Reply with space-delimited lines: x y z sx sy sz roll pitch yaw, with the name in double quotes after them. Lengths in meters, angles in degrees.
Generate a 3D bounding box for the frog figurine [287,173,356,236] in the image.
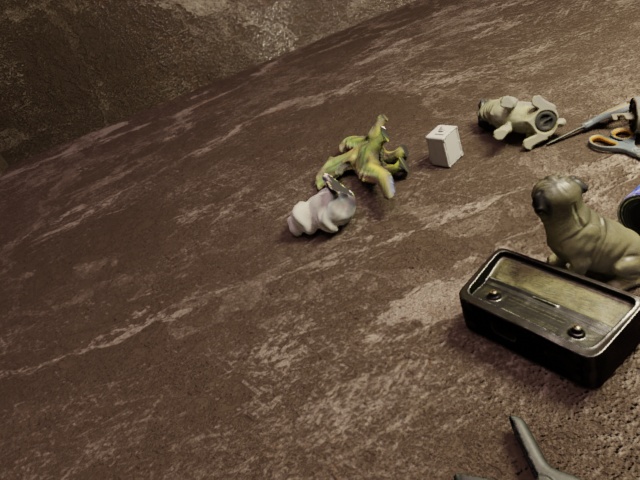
0.004 -0.060 1.183 0.157 0.122 0.140 -54 38 17 "frog figurine"

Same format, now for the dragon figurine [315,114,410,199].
0.093 -0.182 1.313 0.240 0.120 0.420 -26 27 27 "dragon figurine"
